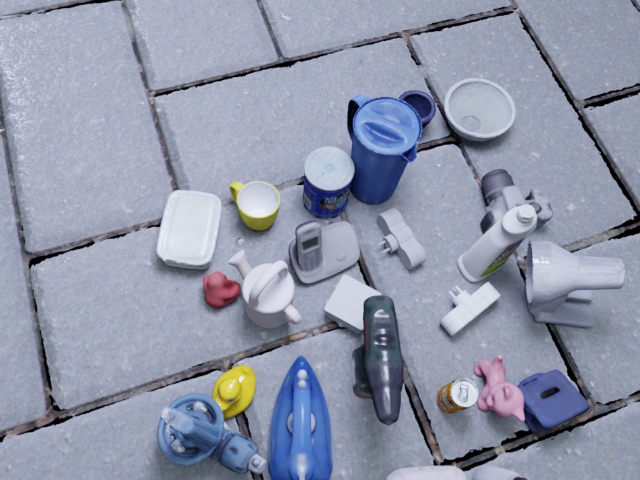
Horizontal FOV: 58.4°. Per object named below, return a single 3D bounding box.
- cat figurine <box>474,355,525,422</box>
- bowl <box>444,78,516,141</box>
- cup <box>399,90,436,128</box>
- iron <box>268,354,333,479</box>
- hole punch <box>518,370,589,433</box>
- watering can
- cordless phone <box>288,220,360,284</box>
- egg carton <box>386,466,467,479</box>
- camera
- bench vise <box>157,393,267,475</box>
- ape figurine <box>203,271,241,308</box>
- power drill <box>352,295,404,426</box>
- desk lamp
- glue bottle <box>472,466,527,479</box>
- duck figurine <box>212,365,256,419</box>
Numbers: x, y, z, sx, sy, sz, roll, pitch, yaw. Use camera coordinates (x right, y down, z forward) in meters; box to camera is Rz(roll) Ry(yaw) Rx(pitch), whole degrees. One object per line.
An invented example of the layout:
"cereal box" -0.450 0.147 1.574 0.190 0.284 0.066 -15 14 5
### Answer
"cat figurine" 0.343 0.281 1.083 0.067 0.118 0.128 0 67 -4
"bowl" 0.368 -0.295 1.353 0.167 0.075 0.167 1 67 -3
"cup" 0.206 -0.276 1.323 0.091 0.095 0.118 42 71 13
"iron" -0.034 0.321 1.028 0.118 0.141 0.258 0 67 -4
"hole punch" 0.434 0.304 1.094 0.109 0.091 0.101 -21 70 -12
"watering can" -0.105 0.093 1.092 0.172 0.194 0.101 21 67 6
"cordless phone" 0.010 0.004 1.142 0.148 0.185 0.094 -25 71 -13
"egg carton" 0.194 0.461 1.023 0.150 0.069 0.107 -3 67 -5
"camera" 0.421 -0.091 1.256 0.143 0.101 0.137 -9 68 -7
"bench vise" -0.186 0.324 0.974 0.207 0.220 0.121 9 67 0
"ape figurine" -0.202 0.092 1.141 0.077 0.092 0.076 35 69 11
"power drill" 0.106 0.226 1.041 0.075 0.208 0.229 0 67 -3
"desk lamp" 0.480 0.084 1.124 0.203 0.213 0.118 7 67 -1
"glue bottle" 0.324 0.421 0.992 0.078 0.173 0.037 24 68 7
"duck figurine" -0.162 0.278 1.068 0.077 0.086 0.105 31 69 10
